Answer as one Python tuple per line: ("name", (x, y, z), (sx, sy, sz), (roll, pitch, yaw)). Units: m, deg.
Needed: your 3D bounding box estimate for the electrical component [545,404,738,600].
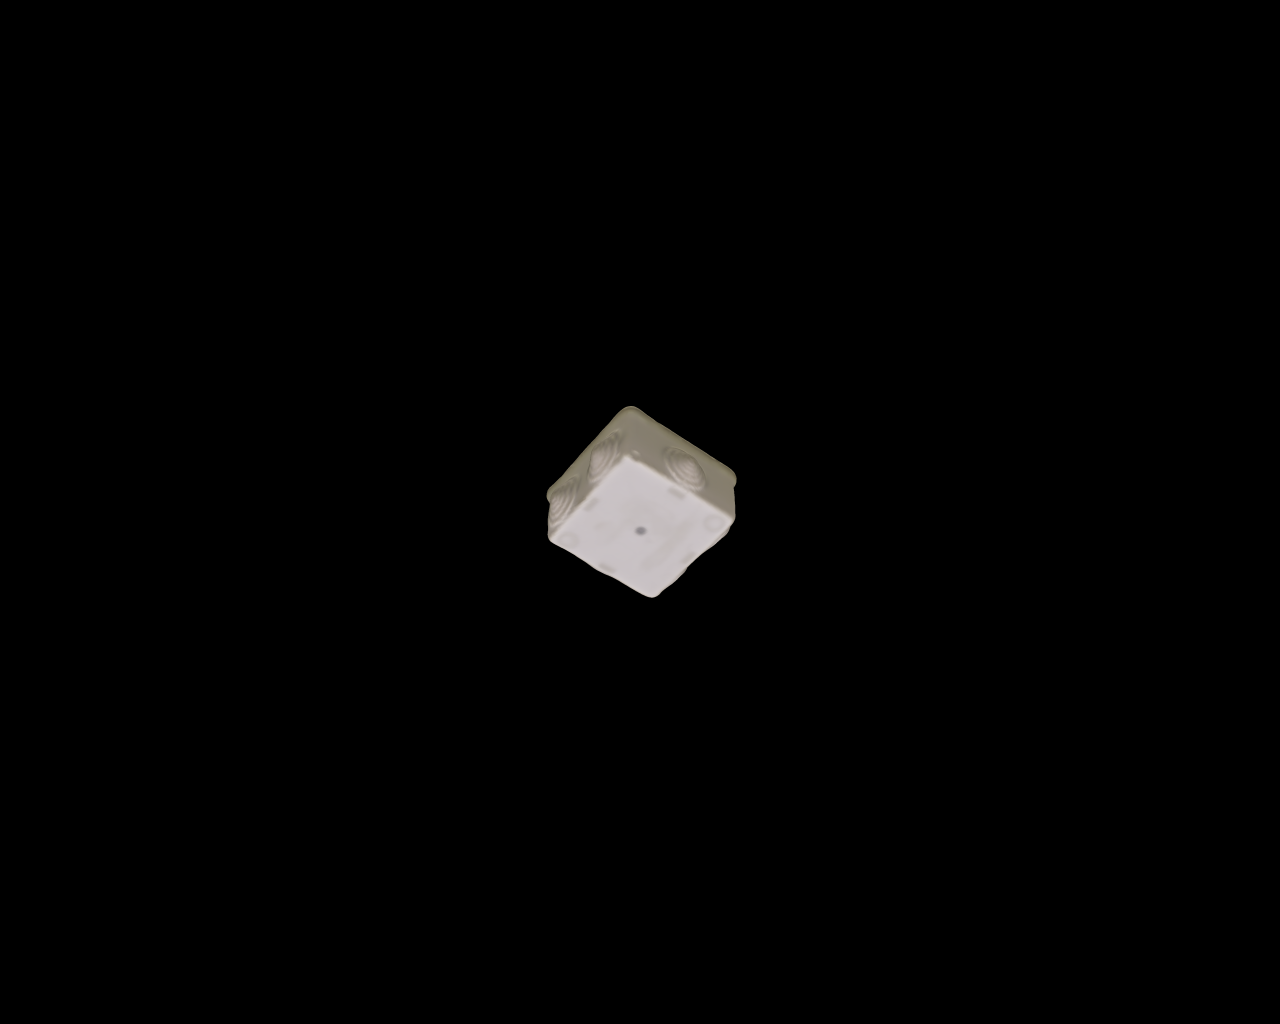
("electrical component", (0.001, -0.003, 0.650), (0.099, 0.099, 0.048), (32, 32, -22))
